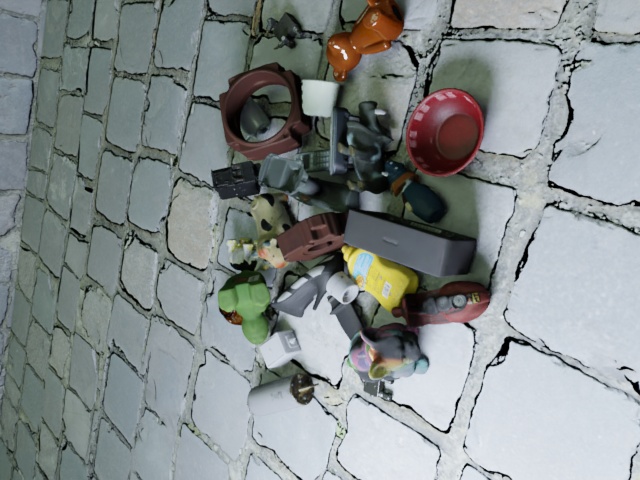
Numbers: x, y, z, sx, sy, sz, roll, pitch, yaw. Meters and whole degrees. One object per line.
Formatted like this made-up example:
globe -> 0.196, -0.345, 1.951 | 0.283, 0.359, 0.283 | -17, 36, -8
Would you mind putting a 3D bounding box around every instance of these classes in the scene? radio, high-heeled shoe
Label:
radio -> 0.168, 0.002, 1.011 | 0.230, 0.131, 0.073 | 22, 104, 42
high-heeled shoe -> -0.034, 0.101, 1.257 | 0.249, 0.086, 0.145 | -10, 52, 57

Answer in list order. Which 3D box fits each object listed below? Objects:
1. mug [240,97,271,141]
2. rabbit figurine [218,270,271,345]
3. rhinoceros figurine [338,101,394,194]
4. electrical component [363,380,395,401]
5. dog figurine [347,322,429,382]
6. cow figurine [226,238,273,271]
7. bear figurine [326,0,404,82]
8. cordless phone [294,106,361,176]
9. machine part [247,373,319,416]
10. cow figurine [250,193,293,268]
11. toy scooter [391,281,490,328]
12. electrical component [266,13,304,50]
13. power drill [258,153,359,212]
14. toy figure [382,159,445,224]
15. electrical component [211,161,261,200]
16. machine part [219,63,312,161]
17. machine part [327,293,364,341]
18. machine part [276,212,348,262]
mug -> -0.184, -0.299, 1.383 | 0.107, 0.080, 0.109 | 45, 110, 26
rabbit figurine -> -0.177, 0.169, 1.316 | 0.159, 0.121, 0.170 | -125, 23, -72
rhinoceros figurine -> 0.100, -0.186, 1.097 | 0.073, 0.112, 0.190 | -162, 62, -71
electrical component -> 0.115, 0.299, 1.134 | 0.094, 0.021, 0.063 | 13, 99, 42
dog figurine -> 0.107, 0.209, 0.997 | 0.192, 0.219, 0.108 | -15, 74, 25
cow figurine -> -0.174, 0.048, 1.378 | 0.168, 0.068, 0.098 | 11, 103, 46
bear figurine -> 0.071, -0.427, 1.114 | 0.196, 0.132, 0.120 | -20, 70, 35
cordless phone -> 0.007, -0.214, 1.203 | 0.184, 0.088, 0.146 | 3, 92, 48
machine part -> -0.097, 0.374, 1.295 | 0.243, 0.079, 0.079 | -27, 71, 41
cow figurine -> -0.115, -0.024, 1.283 | 0.085, 0.127, 0.195 | -38, 62, 40
toy scooter -> 0.207, 0.119, 0.972 | 0.184, 0.135, 0.075 | -19, 75, 40
electrical component -> -0.090, -0.512, 1.320 | 0.078, 0.045, 0.102 | -44, 61, 35
power drill -> -0.044, -0.117, 1.164 | 0.232, 0.207, 0.086 | 18, 83, 31
toy figure -> 0.178, -0.096, 1.051 | 0.155, 0.064, 0.057 | 52, 137, 30
electrical component -> -0.200, -0.150, 1.360 | 0.134, 0.115, 0.058 | -12, 80, -2
machine part -> -0.133, -0.304, 1.280 | 0.202, 0.087, 0.201 | -13, 79, 15
machine part -> 0.065, 0.166, 1.173 | 0.084, 0.039, 0.139 | -40, 62, 30
machine part -> -0.002, -0.003, 1.151 | 0.179, 0.179, 0.056 | -30, 73, 39
